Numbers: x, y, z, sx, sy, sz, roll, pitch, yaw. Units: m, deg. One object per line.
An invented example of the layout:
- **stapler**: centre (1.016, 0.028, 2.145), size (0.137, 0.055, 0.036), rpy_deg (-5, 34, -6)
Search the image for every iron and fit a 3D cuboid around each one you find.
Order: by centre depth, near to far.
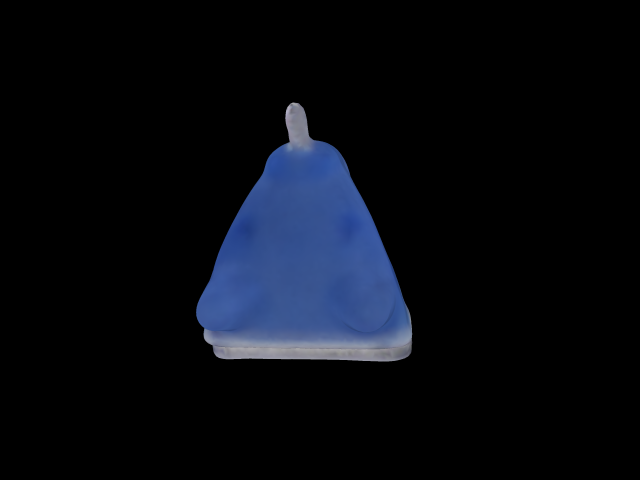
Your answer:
- **iron**: centre (0.004, 0.001, 0.400), size (0.118, 0.141, 0.259), rpy_deg (0, 0, 8)
